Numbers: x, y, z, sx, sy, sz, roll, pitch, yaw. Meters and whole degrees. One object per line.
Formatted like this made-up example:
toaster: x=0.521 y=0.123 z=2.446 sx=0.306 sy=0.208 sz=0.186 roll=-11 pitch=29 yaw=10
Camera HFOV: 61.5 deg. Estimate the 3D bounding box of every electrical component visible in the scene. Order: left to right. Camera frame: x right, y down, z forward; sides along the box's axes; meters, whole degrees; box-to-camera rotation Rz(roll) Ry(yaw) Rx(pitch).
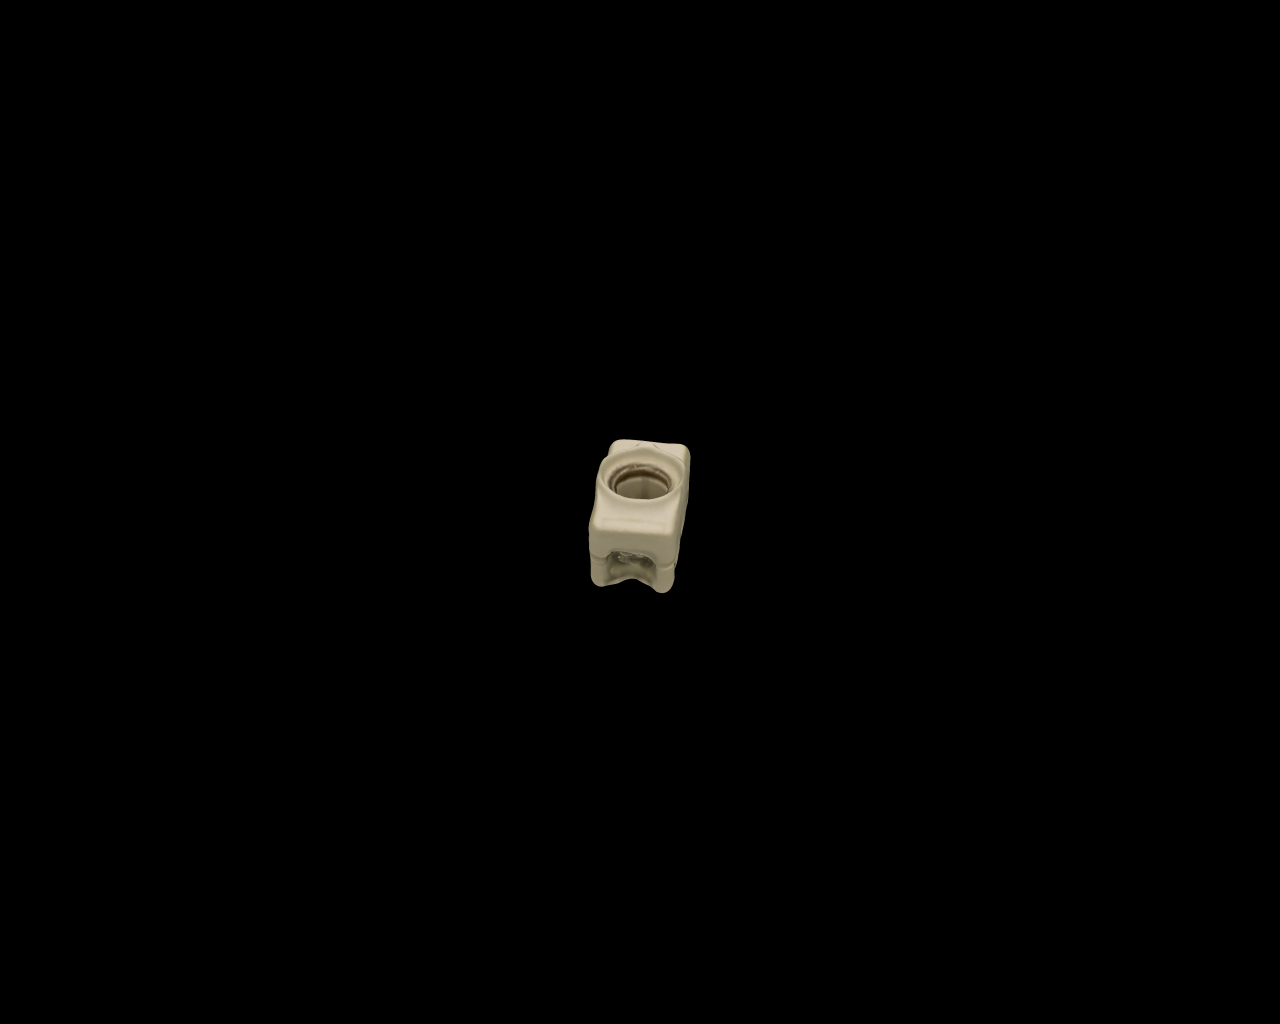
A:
electrical component: x=0.001 y=-0.003 z=0.650 sx=0.050 sy=0.055 sz=0.090 roll=5 pitch=40 yaw=6
